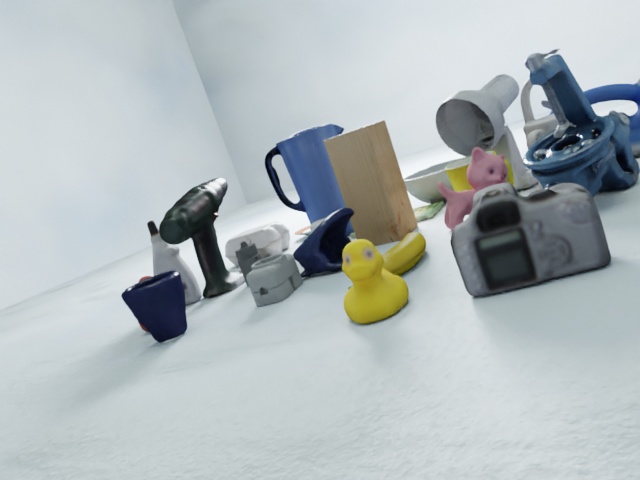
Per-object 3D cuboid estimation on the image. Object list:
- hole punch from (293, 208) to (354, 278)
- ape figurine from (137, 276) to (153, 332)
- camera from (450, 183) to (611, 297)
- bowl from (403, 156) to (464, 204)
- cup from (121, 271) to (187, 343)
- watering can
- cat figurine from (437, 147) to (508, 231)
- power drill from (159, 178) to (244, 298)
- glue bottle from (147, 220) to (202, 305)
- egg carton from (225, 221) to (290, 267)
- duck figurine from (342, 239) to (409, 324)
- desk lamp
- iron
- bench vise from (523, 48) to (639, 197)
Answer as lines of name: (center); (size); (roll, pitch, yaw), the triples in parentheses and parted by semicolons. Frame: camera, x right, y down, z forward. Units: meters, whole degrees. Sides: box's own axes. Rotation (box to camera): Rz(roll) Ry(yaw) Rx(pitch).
hole punch: (0.009, 0.003, 0.962); (0.100, 0.091, 0.109); (-13, 11, 35)
ape figurine: (-0.278, 0.104, 0.968); (0.076, 0.092, 0.078); (-19, 9, 1)
camera: (0.215, -0.018, 0.614); (0.143, 0.101, 0.137); (-16, 9, 19)
bowl: (0.263, -0.121, 1.230); (0.167, 0.075, 0.167); (-19, 9, 3)
cup: (-0.242, 0.103, 0.883); (0.091, 0.095, 0.117); (-20, 9, -2)
watering can: (0.401, -0.192, 0.973); (0.100, 0.194, 0.173); (-14, 11, 32)
cat figurine: (0.247, -0.086, 0.906); (0.128, 0.118, 0.067); (-20, 9, -1)
power drill: (-0.213, -0.005, 1.111); (0.075, 0.208, 0.230); (-16, 10, 22)
glue bottle: (-0.288, 0.044, 1.085); (0.078, 0.173, 0.037); (-18, 9, 11)
egg carton: (-0.146, 0.009, 1.335); (0.150, 0.069, 0.107); (-16, 10, 22)
duck figurine: (0.055, 0.039, 0.660); (0.077, 0.086, 0.105); (-17, 9, 15)
desk lamp: (0.331, -0.194, 1.073); (0.204, 0.213, 0.117); (-26, 11, -34)
iron: (0.528, -0.217, 1.024); (0.257, 0.141, 0.119); (-13, 11, 37)
bench vise: (0.348, -0.159, 0.797); (0.121, 0.220, 0.208); (-12, 12, 40)
